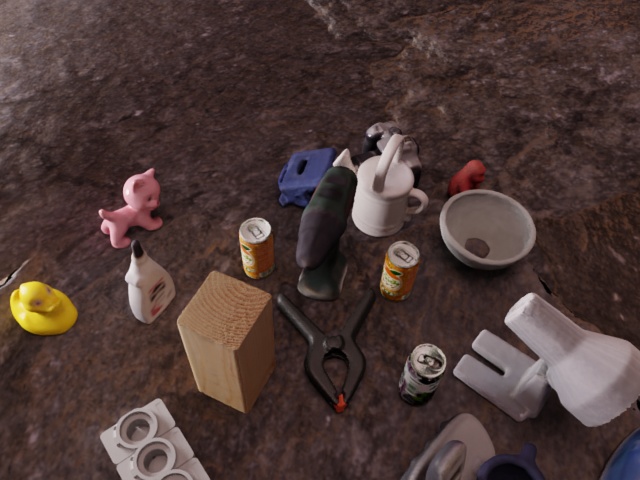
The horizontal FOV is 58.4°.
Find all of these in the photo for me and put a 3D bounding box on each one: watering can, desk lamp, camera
[{"bbox_3d":[0.106,-0.103,1.005,0.173,0.194,0.101,7,53,2],"label":"watering can"},{"bbox_3d":[0.312,0.173,0.794,0.202,0.213,0.118,33,58,20],"label":"desk lamp"},{"bbox_3d":[0.113,-0.159,1.106,0.137,0.101,0.143,-16,55,-15],"label":"camera"}]

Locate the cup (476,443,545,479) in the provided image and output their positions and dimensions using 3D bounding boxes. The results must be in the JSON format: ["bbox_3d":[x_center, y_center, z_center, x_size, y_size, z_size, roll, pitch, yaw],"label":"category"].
[{"bbox_3d":[0.245,0.327,0.749,0.091,0.095,0.118,27,56,17],"label":"cup"}]

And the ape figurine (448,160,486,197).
[{"bbox_3d":[0.286,-0.112,1.086,0.076,0.092,0.078,28,56,17],"label":"ape figurine"}]

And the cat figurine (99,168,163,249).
[{"bbox_3d":[-0.326,-0.064,0.999,0.128,0.118,0.067,-36,62,-26],"label":"cat figurine"}]

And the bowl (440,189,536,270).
[{"bbox_3d":[0.289,-0.007,1.017,0.167,0.075,0.167,2,53,-2],"label":"bowl"}]

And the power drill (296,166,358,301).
[{"bbox_3d":[0.008,0.003,0.910,0.075,0.208,0.230,12,53,7],"label":"power drill"}]

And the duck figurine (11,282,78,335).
[{"bbox_3d":[-0.439,0.096,0.892,0.104,0.086,0.077,19,54,11],"label":"duck figurine"}]

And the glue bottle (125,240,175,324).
[{"bbox_3d":[-0.266,0.057,0.876,0.037,0.173,0.078,22,55,14],"label":"glue bottle"}]

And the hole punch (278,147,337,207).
[{"bbox_3d":[-0.024,-0.121,1.076,0.101,0.091,0.109,13,53,7],"label":"hole punch"}]

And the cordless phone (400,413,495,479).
[{"bbox_3d":[0.175,0.278,0.725,0.094,0.185,0.148,33,58,21],"label":"cordless phone"}]

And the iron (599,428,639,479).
[{"bbox_3d":[0.430,0.330,0.728,0.118,0.141,0.258,21,55,13],"label":"iron"}]
